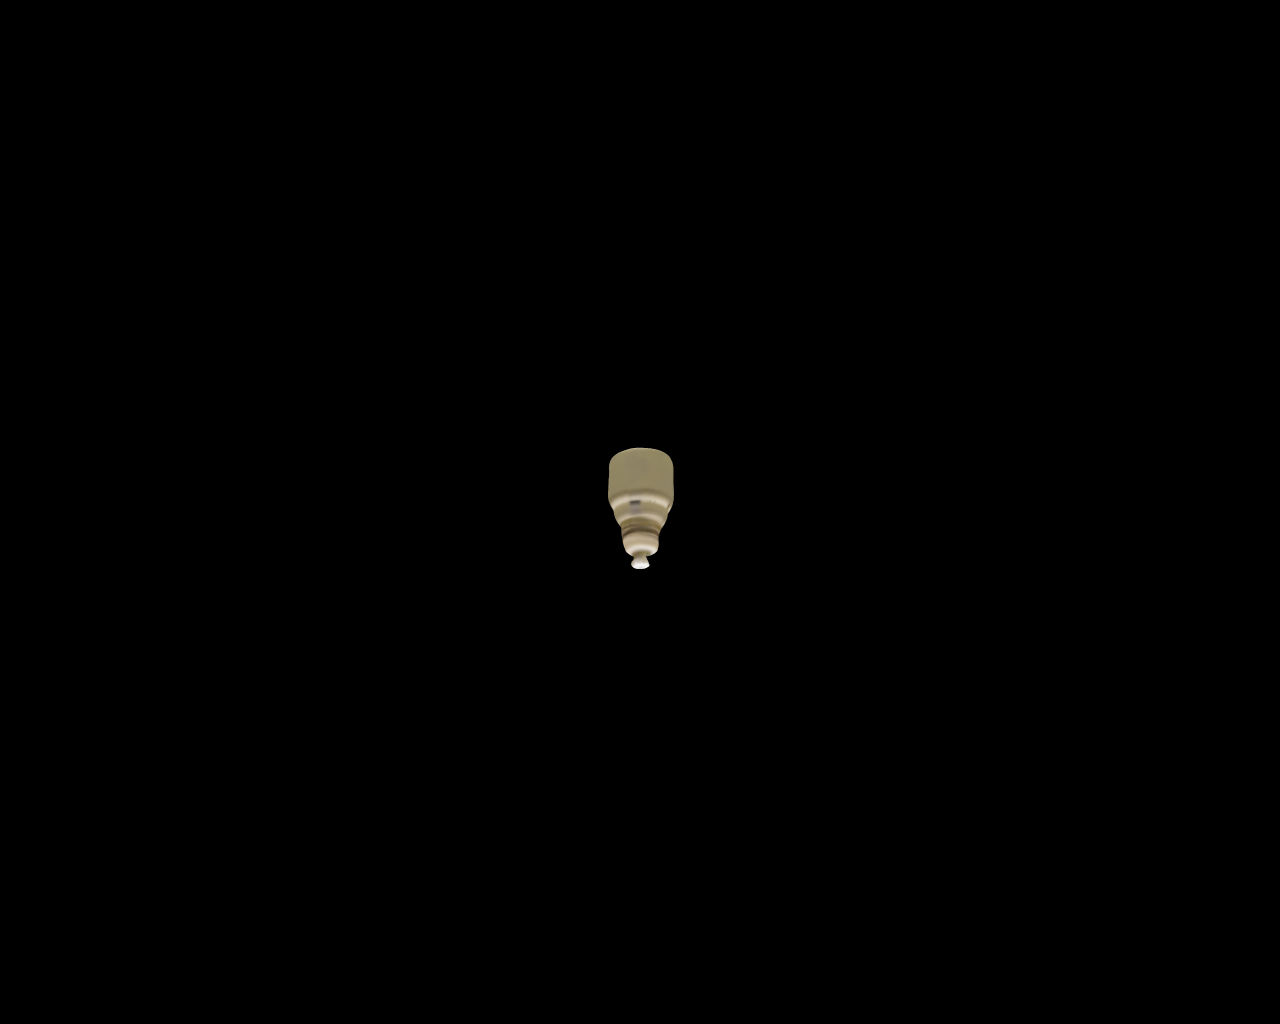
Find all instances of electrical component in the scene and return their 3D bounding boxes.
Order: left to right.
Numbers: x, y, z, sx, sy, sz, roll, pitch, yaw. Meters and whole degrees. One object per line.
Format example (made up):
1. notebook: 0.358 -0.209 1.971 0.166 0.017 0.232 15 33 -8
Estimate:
1. electrical component: 0.001 -0.003 0.650 0.040 0.078 0.040 0 -23 0
